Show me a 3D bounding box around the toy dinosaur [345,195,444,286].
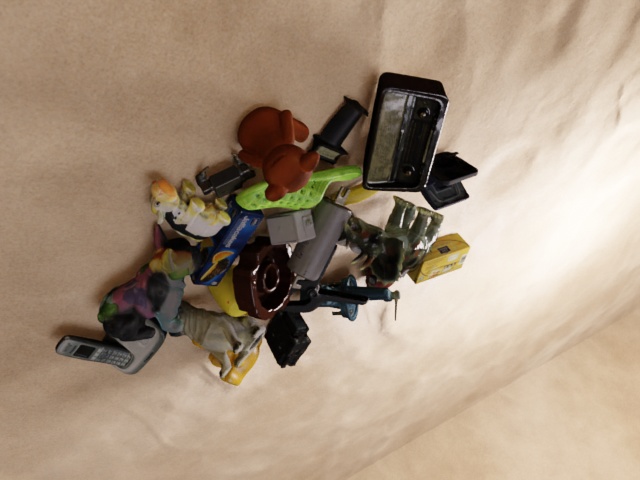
[{"bbox_3d":[0.198,0.008,1.244,0.404,0.131,0.192,11,106,-62],"label":"toy dinosaur"}]

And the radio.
[{"bbox_3d":[0.162,-0.202,1.050,0.131,0.073,0.229,6,133,-3],"label":"radio"}]

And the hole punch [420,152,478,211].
[{"bbox_3d":[0.281,-0.137,1.228,0.142,0.116,0.092,-21,136,-21],"label":"hole punch"}]

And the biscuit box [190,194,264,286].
[{"bbox_3d":[-0.192,0.003,1.069,0.062,0.059,0.202,11,125,-44],"label":"biscuit box"}]

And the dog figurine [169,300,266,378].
[{"bbox_3d":[-0.231,0.185,1.190,0.121,0.191,0.172,-56,166,14],"label":"dog figurine"}]

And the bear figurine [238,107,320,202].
[{"bbox_3d":[-0.057,-0.138,0.899,0.120,0.196,0.131,-46,143,11],"label":"bear figurine"}]

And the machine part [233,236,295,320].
[{"bbox_3d":[-0.117,0.079,1.138,0.179,0.056,0.179,-17,109,-61],"label":"machine part"}]

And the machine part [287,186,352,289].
[{"bbox_3d":[-0.002,-0.003,1.137,0.079,0.079,0.243,18,104,-47],"label":"machine part"}]

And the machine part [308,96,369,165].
[{"bbox_3d":[0.037,-0.206,1.030,0.084,0.039,0.138,13,125,-35],"label":"machine part"}]

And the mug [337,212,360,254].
[{"bbox_3d":[0.069,-0.016,1.219,0.081,0.110,0.107,-42,155,14],"label":"mug"}]

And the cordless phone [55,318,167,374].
[{"bbox_3d":[-0.424,0.195,1.095,0.184,0.089,0.146,24,116,-45],"label":"cordless phone"}]

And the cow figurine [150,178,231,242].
[{"bbox_3d":[-0.248,-0.052,0.962,0.098,0.068,0.167,-39,143,21],"label":"cow figurine"}]

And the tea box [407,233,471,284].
[{"bbox_3d":[0.331,0.051,1.525,0.170,0.068,0.098,-14,139,-24],"label":"tea box"}]

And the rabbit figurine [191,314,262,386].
[{"bbox_3d":[-0.224,0.246,1.284,0.162,0.122,0.173,-44,125,8],"label":"rabbit figurine"}]

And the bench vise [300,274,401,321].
[{"bbox_3d":[0.076,0.138,1.344,0.241,0.129,0.223,-3,157,19],"label":"bench vise"}]

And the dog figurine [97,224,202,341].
[{"bbox_3d":[-0.324,0.078,1.018,0.191,0.109,0.219,-8,134,-27],"label":"dog figurine"}]

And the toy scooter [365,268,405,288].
[{"bbox_3d":[0.187,0.067,1.403,0.184,0.075,0.135,-43,169,8],"label":"toy scooter"}]

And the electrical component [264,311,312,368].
[{"bbox_3d":[-0.083,0.246,1.386,0.058,0.115,0.134,-3,134,-41],"label":"electrical component"}]

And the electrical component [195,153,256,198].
[{"bbox_3d":[-0.171,-0.115,0.969,0.102,0.045,0.078,-28,172,-4],"label":"electrical component"}]
